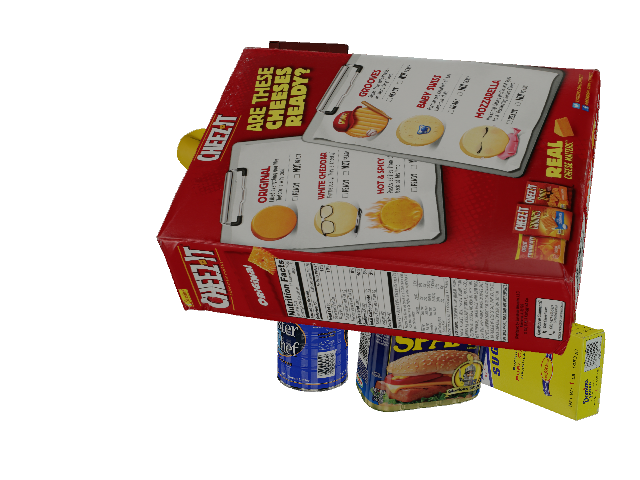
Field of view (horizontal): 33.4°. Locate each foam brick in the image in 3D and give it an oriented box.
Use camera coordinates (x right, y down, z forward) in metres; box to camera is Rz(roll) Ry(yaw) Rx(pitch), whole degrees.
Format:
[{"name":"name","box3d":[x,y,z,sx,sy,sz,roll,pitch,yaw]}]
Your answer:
[{"name":"foam brick","box3d":[-0.013,-0.187,1.146,0.078,0.051,0.053,0,11,-13]}]

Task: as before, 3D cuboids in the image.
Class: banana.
[{"name":"banana","box3d":[-0.071,-0.054,0.798,0.069,0.037,0.198,38,-4,-33]}]

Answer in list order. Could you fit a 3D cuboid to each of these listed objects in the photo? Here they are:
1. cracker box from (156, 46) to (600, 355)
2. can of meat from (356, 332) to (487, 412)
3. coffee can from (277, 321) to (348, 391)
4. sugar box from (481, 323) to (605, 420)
[{"name":"cracker box","box3d":[0.040,-0.028,0.596,0.214,0.164,0.072,5,-42,15]},{"name":"can of meat","box3d":[0.079,0.080,0.822,0.102,0.084,0.057,-4,28,-16]},{"name":"coffee can","box3d":[-0.011,0.127,1.503,0.103,0.140,0.103,0,19,0]},{"name":"sugar box","box3d":[0.220,0.121,1.154,0.048,0.093,0.177,-8,16,-41]}]
